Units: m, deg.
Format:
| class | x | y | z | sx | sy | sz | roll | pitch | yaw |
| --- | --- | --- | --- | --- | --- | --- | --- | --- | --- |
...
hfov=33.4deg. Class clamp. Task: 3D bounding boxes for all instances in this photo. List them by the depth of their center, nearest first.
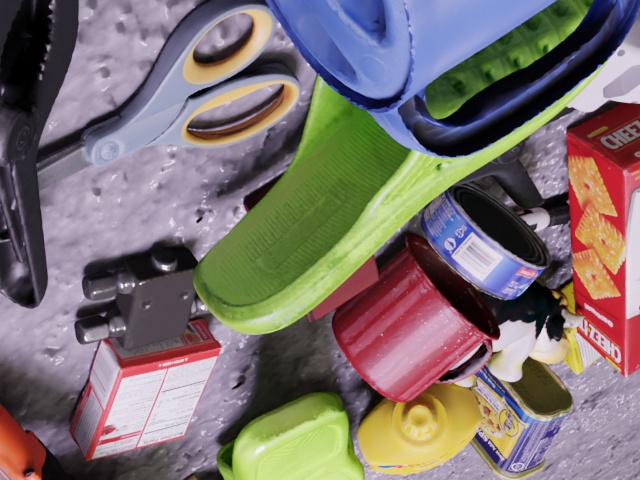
| class | x | y | z | sx | sy | sz | roll | pitch | yaw |
| --- | --- | --- | --- | --- | --- | --- | --- | --- | --- |
| clamp | -0.131 | -0.042 | 0.426 | 0.164 | 0.036 | 0.210 | -34 | 143 | -79 |
| clamp | 0.113 | -0.061 | 0.678 | 0.171 | 0.039 | 0.120 | -8 | 131 | -32 |

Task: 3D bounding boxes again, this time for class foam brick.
| class | x | y | z | sx | sy | sz | roll | pitch | yaw |
| --- | --- | --- | --- | --- | --- | --- | --- | --- | --- |
| foam brick | -0.004 | 0.001 | 0.630 | 0.051 | 0.053 | 0.078 | -32 | 148 | -8 |

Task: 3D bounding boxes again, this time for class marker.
| class | x | y | z | sx | sy | sz | roll | pitch | yaw |
| --- | --- | --- | --- | --- | --- | --- | --- | --- | --- |
| marker | 0.140 | -0.010 | 0.782 | 0.120 | 0.020 | 0.020 | -13 | 140 | -32 |

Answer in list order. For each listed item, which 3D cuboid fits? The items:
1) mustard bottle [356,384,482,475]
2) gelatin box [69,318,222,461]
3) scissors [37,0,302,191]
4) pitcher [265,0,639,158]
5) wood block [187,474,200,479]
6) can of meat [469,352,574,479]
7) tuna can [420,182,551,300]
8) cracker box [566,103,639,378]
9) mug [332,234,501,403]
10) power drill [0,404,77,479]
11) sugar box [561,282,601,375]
| class | x | y | z | sx | sy | sz | roll | pitch | yaw |
| --- | --- | --- | --- | --- | --- | --- | --- | --- | --- |
| mustard bottle | 0.077 | 0.146 | 0.828 | 0.096 | 0.058 | 0.191 | -18 | 164 | 0 |
| gelatin box | -0.110 | 0.093 | 0.666 | 0.073 | 0.030 | 0.089 | -9 | 137 | -39 |
| scissors | -0.095 | -0.062 | 0.501 | 0.201 | 0.016 | 0.096 | -18 | 141 | -27 |
| pitcher | 0.093 | -0.156 | 0.456 | 0.242 | 0.145 | 0.149 | -31 | 159 | -16 |
| wood block | -0.147 | 0.285 | 0.812 | 0.206 | 0.090 | 0.090 | -34 | 146 | -5 |
| can of meat | 0.161 | 0.139 | 0.913 | 0.057 | 0.102 | 0.084 | -14 | 138 | -31 |
| tuna can | 0.108 | -0.001 | 0.704 | 0.085 | 0.086 | 0.034 | 10 | 126 | -49 |
| cracker box | 0.273 | -0.020 | 0.812 | 0.164 | 0.072 | 0.213 | -28 | 133 | -14 |
| mug | 0.070 | 0.062 | 0.736 | 0.082 | 0.093 | 0.117 | -43 | 125 | 16 |
| power drill | -0.217 | 0.184 | 0.594 | 0.187 | 0.057 | 0.184 | -34 | 114 | -5 |
| sugar box | 0.281 | 0.038 | 0.953 | 0.176 | 0.048 | 0.093 | -38 | 147 | -5 |
